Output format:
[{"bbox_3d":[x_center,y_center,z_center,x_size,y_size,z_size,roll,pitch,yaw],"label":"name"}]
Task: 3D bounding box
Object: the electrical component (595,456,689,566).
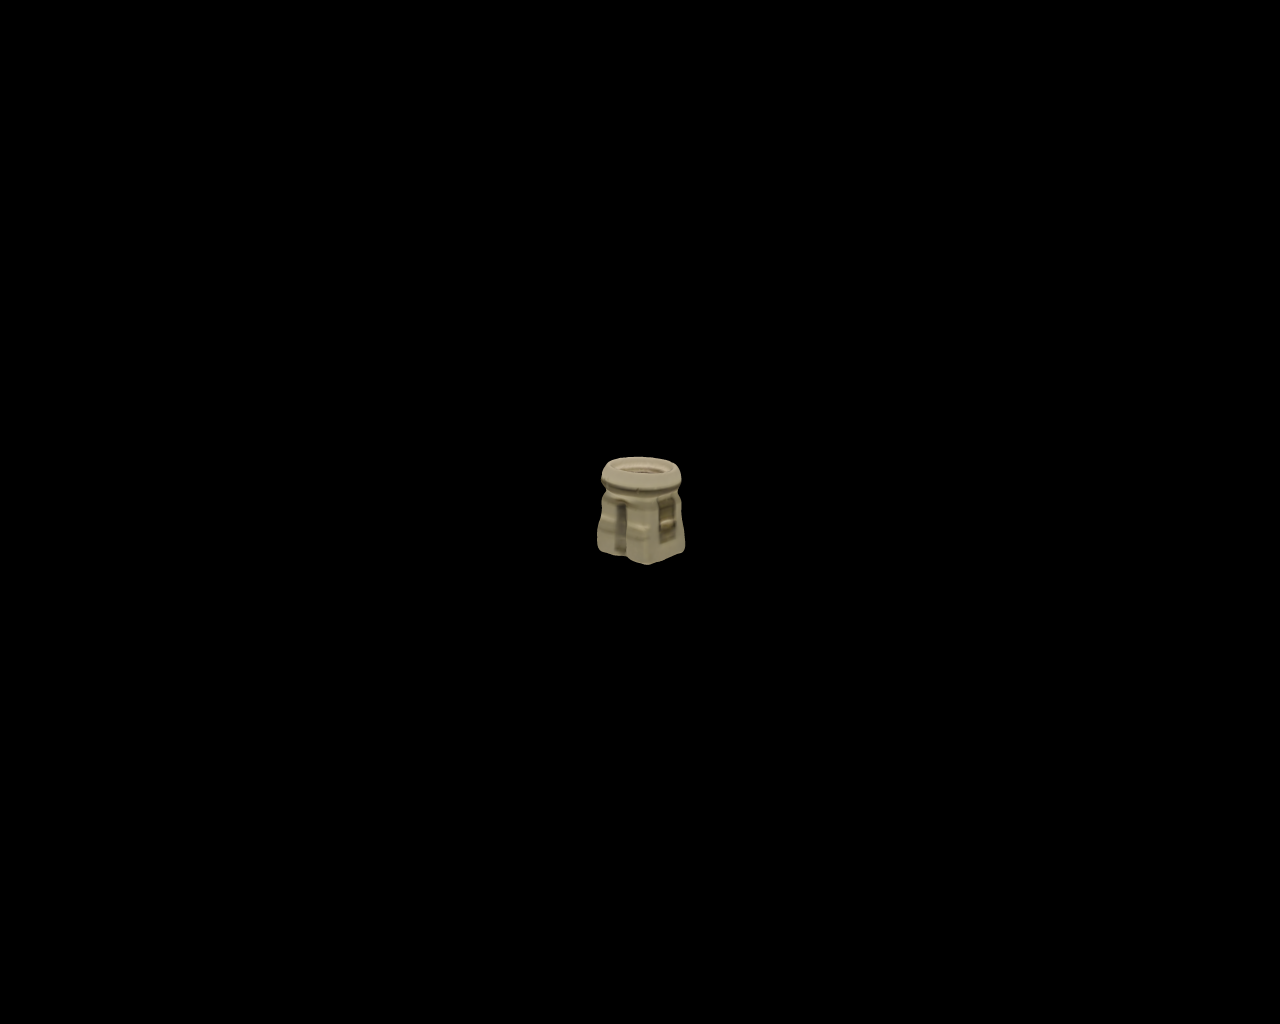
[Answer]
[{"bbox_3d":[0.001,-0.003,0.650,0.066,0.055,0.048,14,22,40],"label":"electrical component"}]
